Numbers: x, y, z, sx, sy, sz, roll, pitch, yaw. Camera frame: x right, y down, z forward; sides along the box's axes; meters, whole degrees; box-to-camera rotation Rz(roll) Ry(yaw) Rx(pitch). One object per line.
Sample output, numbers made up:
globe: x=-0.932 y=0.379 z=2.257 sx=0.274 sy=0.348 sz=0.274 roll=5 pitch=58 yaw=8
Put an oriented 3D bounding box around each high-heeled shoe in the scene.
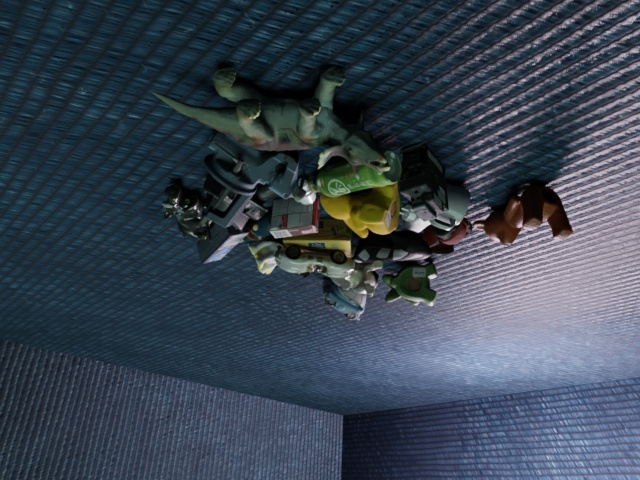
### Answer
high-heeled shoe: x=0.174 y=0.028 z=1.339 sx=0.145 sy=0.086 sz=0.248 roll=26 pitch=159 yaw=-4

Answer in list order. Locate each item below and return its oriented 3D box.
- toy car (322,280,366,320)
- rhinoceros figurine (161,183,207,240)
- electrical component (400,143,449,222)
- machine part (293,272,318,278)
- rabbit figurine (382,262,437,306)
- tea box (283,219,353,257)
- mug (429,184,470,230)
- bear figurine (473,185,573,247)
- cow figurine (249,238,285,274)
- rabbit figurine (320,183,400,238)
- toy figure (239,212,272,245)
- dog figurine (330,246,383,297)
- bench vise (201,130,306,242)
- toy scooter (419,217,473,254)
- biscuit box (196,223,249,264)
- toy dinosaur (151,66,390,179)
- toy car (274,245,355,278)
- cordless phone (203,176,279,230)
toy car: x=0.088 y=0.167 z=1.665 sx=0.161 sy=0.109 sz=0.103 roll=34 pitch=118 yaw=-26
rhinoceros figurine: x=-0.318 y=-0.070 z=1.285 sx=0.112 sy=0.073 sz=0.190 roll=12 pitch=155 yaw=6
electrical component: x=0.208 y=-0.108 z=1.070 sx=0.058 sy=0.134 sz=0.114 roll=-17 pitch=144 yaw=33
machine part: x=-0.022 y=0.076 z=1.526 sx=0.139 sy=0.084 sz=0.039 roll=11 pitch=128 yaw=-31
rabbit figurine: x=0.265 y=0.143 z=1.568 sx=0.159 sy=0.121 sz=0.170 roll=-8 pitch=165 yaw=9
tea box: x=-0.003 y=-0.004 z=1.366 sx=0.170 sy=0.068 sz=0.098 roll=0 pitch=153 yaw=9
mug: x=0.257 y=-0.076 z=1.166 sx=0.107 sy=0.109 sz=0.080 roll=20 pitch=156 yaw=-3
bear figurine: x=0.441 y=-0.034 z=1.195 sx=0.120 sy=0.132 sz=0.196 roll=18 pitch=143 yaw=-20
cow figurine: x=-0.130 y=0.041 z=1.448 sx=0.098 sy=0.068 sz=0.167 roll=-27 pitch=167 yaw=-5
rabbit figurine: x=0.089 y=-0.077 z=1.201 sx=0.173 sy=0.122 sz=0.162 roll=10 pitch=165 yaw=19
toy figure: x=-0.152 y=-0.027 z=1.354 sx=0.064 sy=0.058 sz=0.154 roll=27 pitch=149 yaw=-28
dog figurine: x=0.088 y=0.101 z=1.534 sx=0.172 sy=0.121 sz=0.190 roll=30 pitch=167 yaw=4
bench vise: x=-0.153 y=-0.108 z=1.091 sx=0.223 sy=0.129 sz=0.240 roll=28 pitch=115 yaw=-26
toy scooter: x=0.305 y=-0.009 z=1.312 sx=0.135 sy=0.075 sz=0.184 roll=14 pitch=150 yaw=-32
biscuit box: x=-0.255 y=-0.003 z=1.387 sx=0.059 sy=0.063 sz=0.202 roll=-12 pitch=166 yaw=-37
toy dinosaur: x=-0.071 y=-0.205 z=0.951 sx=0.405 sy=0.131 sz=0.192 roll=7 pitch=152 yaw=6
toy car: x=-0.014 y=0.058 z=1.350 sx=0.202 sy=0.056 sz=0.073 roll=6 pitch=154 yaw=-7
cordless phone: x=-0.152 y=-0.113 z=1.187 sx=0.184 sy=0.089 sz=0.146 roll=-27 pitch=140 yaw=27
